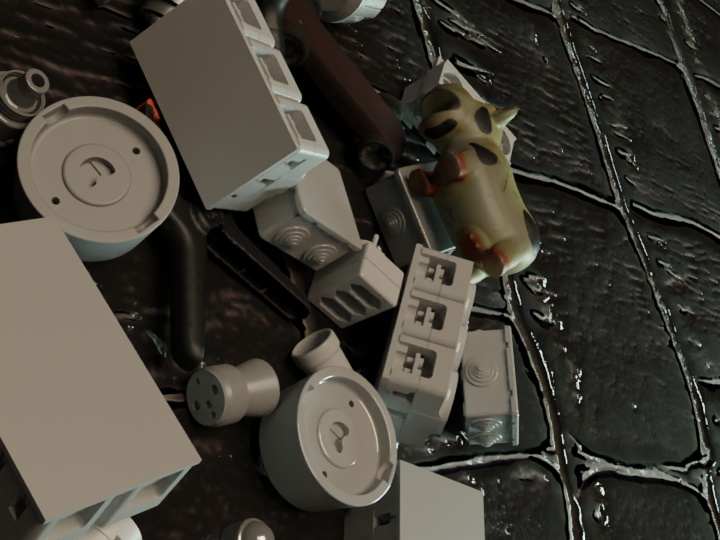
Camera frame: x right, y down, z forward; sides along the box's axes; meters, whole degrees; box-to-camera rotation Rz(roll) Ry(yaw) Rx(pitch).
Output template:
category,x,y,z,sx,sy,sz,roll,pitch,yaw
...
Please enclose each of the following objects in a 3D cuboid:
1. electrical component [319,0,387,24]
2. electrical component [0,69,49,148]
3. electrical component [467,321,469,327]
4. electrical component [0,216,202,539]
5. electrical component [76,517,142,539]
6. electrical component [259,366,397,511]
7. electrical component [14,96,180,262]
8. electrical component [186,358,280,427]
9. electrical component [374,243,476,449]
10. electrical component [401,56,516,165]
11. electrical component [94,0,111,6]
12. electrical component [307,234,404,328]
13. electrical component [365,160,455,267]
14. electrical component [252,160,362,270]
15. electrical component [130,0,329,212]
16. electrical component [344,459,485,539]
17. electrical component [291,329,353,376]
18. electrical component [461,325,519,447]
category,x,y,z,sx,sy,sz,roll,pitch,yaw
electrical component,-0.014,-0.282,1.059,0.051,0.080,0.080,-9,78,-57
electrical component,-0.233,-0.114,0.720,0.048,0.062,0.048,26,52,-40
electrical component,0.088,0.033,1.042,0.040,0.040,0.078,8,65,-48
electrical component,-0.193,0.065,0.632,0.105,0.060,0.186,-14,62,-48
electrical component,-0.168,0.170,0.652,0.055,0.055,0.047,52,43,-18
electrical component,-0.030,0.134,0.830,0.108,0.060,0.108,26,52,-39
electrical component,-0.185,-0.058,0.741,0.108,0.060,0.108,10,65,-23
electrical component,-0.093,0.090,0.791,0.055,0.045,0.045,-5,74,-51
electrical component,0.055,0.066,0.929,0.062,0.089,0.150,17,49,0
electrical component,0.102,-0.154,1.140,0.121,0.063,0.078,44,42,-26
electrical component,-0.195,-0.277,0.861,0.073,0.052,0.138,47,41,-23
electrical component,0.000,0.000,0.933,0.047,0.066,0.076,42,43,-28
electrical component,0.059,-0.055,1.047,0.100,0.048,0.099,-19,86,-53
electrical component,-0.050,-0.056,0.895,0.100,0.048,0.099,32,34,-51
electrical component,-0.098,-0.131,0.826,0.150,0.089,0.062,64,22,12
electrical component,0.044,0.259,0.851,0.105,0.060,0.186,28,51,-38
electrical component,-0.028,0.078,0.880,0.046,0.040,0.040,59,38,-17
electrical component,0.120,0.110,1.002,0.099,0.048,0.099,74,13,-62
